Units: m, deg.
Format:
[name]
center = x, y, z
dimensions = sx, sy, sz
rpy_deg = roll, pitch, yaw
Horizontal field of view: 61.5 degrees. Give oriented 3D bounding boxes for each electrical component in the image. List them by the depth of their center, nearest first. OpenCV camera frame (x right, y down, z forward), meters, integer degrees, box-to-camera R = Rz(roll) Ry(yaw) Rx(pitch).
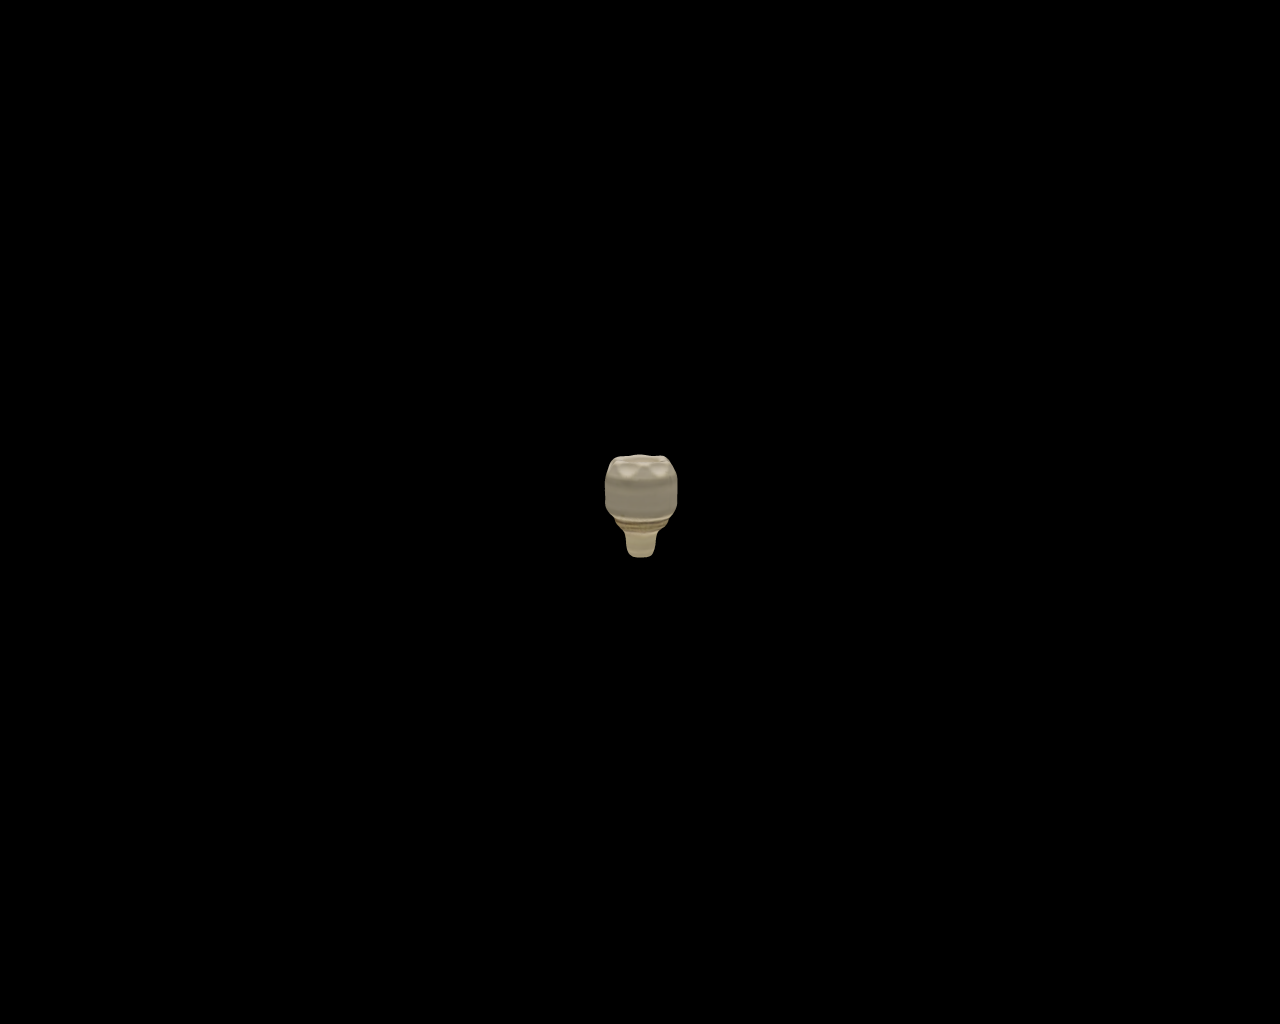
[electrical component]
center = 0.001, -0.003, 0.650
dimensions = 0.043, 0.062, 0.043
rpy_deg = 0, 12, 0
